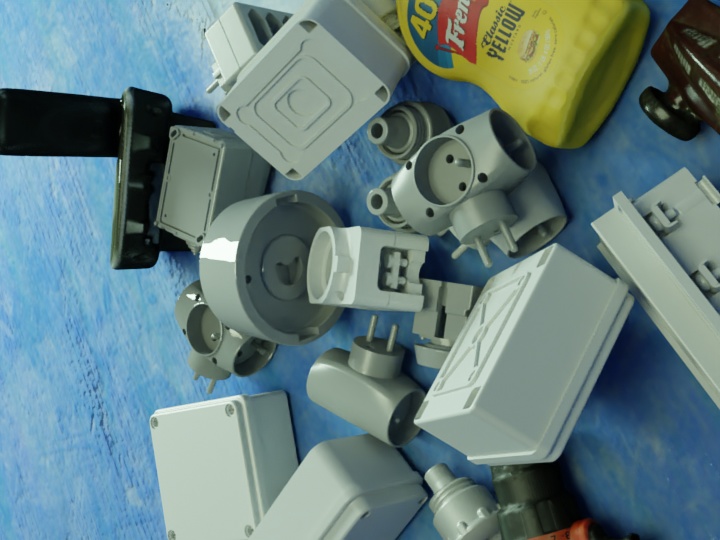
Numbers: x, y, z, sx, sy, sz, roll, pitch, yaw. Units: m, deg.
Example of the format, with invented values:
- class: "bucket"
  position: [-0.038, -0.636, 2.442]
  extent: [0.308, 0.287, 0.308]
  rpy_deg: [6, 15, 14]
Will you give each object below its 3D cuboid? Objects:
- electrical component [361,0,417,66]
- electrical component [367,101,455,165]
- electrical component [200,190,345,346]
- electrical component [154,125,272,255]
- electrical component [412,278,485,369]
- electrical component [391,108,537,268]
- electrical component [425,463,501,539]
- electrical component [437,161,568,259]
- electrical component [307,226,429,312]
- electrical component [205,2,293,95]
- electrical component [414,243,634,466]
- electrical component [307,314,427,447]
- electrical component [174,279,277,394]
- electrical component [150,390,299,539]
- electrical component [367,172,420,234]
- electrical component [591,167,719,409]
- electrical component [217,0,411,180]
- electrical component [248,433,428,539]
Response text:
- class: "electrical component"
  position: [0.014, -0.163, 0.730]
  extent: [0.062, 0.048, 0.048]
  rpy_deg: [50, 122, 12]
- class: "electrical component"
  position: [0.031, -0.090, 0.706]
  extent: [0.043, 0.062, 0.043]
  rpy_deg: [3, 95, 40]
- class: "electrical component"
  position: [-0.064, -0.002, 0.764]
  extent: [0.060, 0.108, 0.108]
  rpy_deg: [2, 93, 46]
- class: "electrical component"
  position: [-0.111, -0.058, 0.828]
  extent: [0.062, 0.061, 0.096]
  rpy_deg: [23, 107, 37]
- class: "electrical component"
  position: [0.061, 0.036, 0.699]
  extent: [0.066, 0.048, 0.055]
  rpy_deg: [8, 90, 40]
- class: "electrical component"
  position: [0.067, -0.041, 0.630]
  extent: [0.077, 0.044, 0.079]
  rpy_deg: [-33, 71, 32]
- class: "electrical component"
  position: [0.066, 0.155, 0.702]
  extent: [0.062, 0.048, 0.048]
  rpy_deg: [53, 123, 34]
- class: "electrical component"
  position: [0.080, -0.039, 0.679]
  extent: [0.079, 0.044, 0.077]
  rpy_deg: [-45, 64, 32]
- class: "electrical component"
  position: [0.000, 0.000, 0.714]
  extent: [0.089, 0.056, 0.050]
  rpy_deg: [176, 100, -69]
- class: "electrical component"
  position: [-0.084, -0.152, 0.797]
  extent: [0.077, 0.066, 0.047]
  rpy_deg: [-36, 70, 35]
- class: "electrical component"
  position: [0.090, 0.051, 0.610]
  extent: [0.108, 0.056, 0.109]
  rpy_deg: [-60, 6, -17]
- class: "electrical component"
  position: [0.009, 0.071, 0.744]
  extent: [0.077, 0.044, 0.079]
  rpy_deg: [24, 107, 37]
- class: "electrical component"
  position: [-0.112, 0.060, 0.846]
  extent: [0.077, 0.044, 0.079]
  rpy_deg: [38, 116, 32]
- class: "electrical component"
  position: [-0.103, 0.154, 0.835]
  extent: [0.109, 0.056, 0.108]
  rpy_deg: [-15, 83, 40]
- class: "electrical component"
  position: [0.030, -0.045, 0.709]
  extent: [0.043, 0.062, 0.043]
  rpy_deg: [3, 95, 40]
- class: "electrical component"
  position: [0.187, 0.010, 0.575]
  extent: [0.063, 0.079, 0.121]
  rpy_deg: [-35, 67, 5]
- class: "electrical component"
  position: [-0.030, -0.124, 0.710]
  extent: [0.078, 0.057, 0.113]
  rpy_deg: [41, 132, -14]
- class: "electrical component"
  position: [-0.015, 0.173, 0.748]
  extent: [0.057, 0.078, 0.113]
  rpy_deg: [50, 121, 30]
